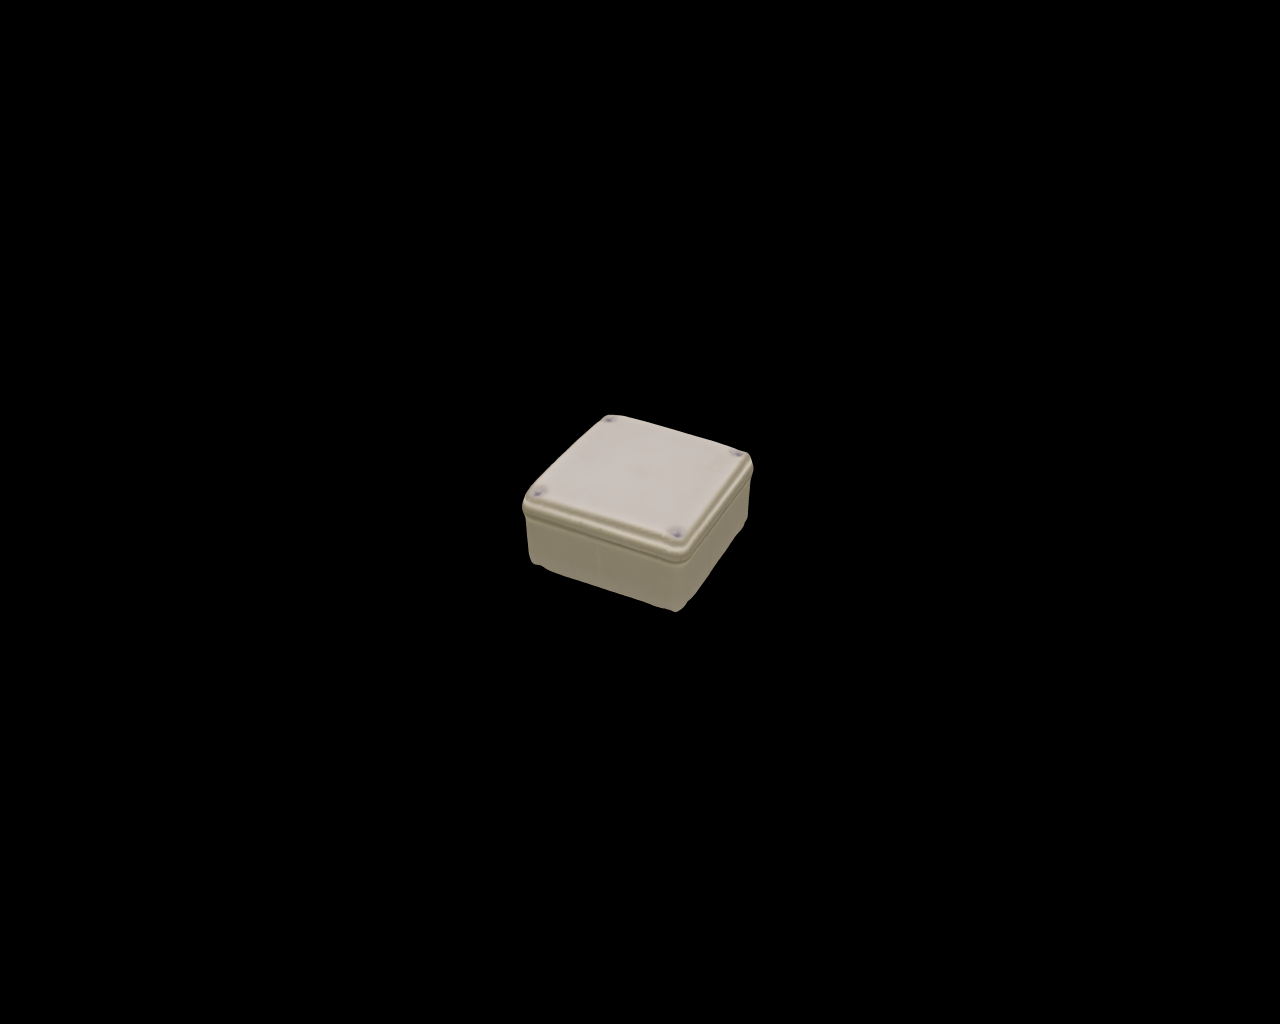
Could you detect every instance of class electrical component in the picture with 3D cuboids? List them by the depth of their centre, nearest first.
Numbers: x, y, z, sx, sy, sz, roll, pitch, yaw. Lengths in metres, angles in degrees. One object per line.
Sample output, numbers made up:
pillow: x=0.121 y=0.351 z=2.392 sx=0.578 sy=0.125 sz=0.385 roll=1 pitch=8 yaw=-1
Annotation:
electrical component: x=0.001 y=-0.003 z=0.650 sx=0.109 sy=0.056 sz=0.109 roll=17 pitch=40 yaw=22
